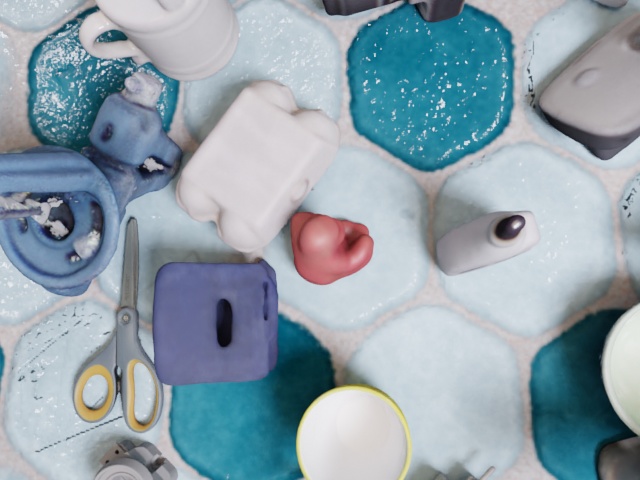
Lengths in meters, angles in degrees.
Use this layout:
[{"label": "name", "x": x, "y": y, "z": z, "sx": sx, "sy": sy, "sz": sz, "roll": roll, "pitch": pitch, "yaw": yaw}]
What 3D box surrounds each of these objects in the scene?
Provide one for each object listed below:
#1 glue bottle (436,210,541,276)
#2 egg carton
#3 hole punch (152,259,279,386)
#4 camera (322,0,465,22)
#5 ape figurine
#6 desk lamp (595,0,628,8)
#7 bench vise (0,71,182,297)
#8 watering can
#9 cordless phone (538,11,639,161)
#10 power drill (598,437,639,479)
[{"label": "glue bottle", "x": 0.135, "y": -0.001, "z": 0.446, "sx": 0.078, "sy": 0.173, "sz": 0.037, "roll": -16, "pitch": 82, "yaw": 4}, {"label": "egg carton", "x": -0.056, "y": -0.068, "z": 0.526, "sx": 0.107, "sy": 0.069, "sz": 0.150, "roll": 35, "pitch": 88, "yaw": 9}, {"label": "hole punch", "x": -0.087, "y": 0.069, "z": 0.503, "sx": 0.101, "sy": 0.091, "sz": 0.109, "roll": -3, "pitch": 83, "yaw": 6}, {"label": "camera", "x": 0.059, "y": -0.273, "z": 0.522, "sx": 0.136, "sy": 0.101, "sz": 0.143, "roll": -15, "pitch": 82, "yaw": 4}, {"label": "ape figurine", "x": 0.005, "y": 0.002, "z": 0.500, "sx": 0.077, "sy": 0.092, "sz": 0.076, "roll": 43, "pitch": 89, "yaw": 9}, {"label": "desk lamp", "x": 0.206, "y": -0.317, "z": 0.454, "sx": 0.203, "sy": 0.213, "sz": 0.118, "roll": 26, "pitch": 87, "yaw": 8}, {"label": "bench vise", "x": -0.215, "y": -0.056, "z": 0.465, "sx": 0.121, "sy": 0.220, "sz": 0.207, "roll": 13, "pitch": 85, "yaw": 8}, {"label": "watering can", "x": -0.137, "y": -0.226, "z": 0.489, "sx": 0.101, "sy": 0.194, "sz": 0.173, "roll": 29, "pitch": 87, "yaw": 9}, {"label": "cordless phone", "x": 0.263, "y": -0.147, "z": 0.443, "sx": 0.147, "sy": 0.185, "sz": 0.094, "roll": -44, "pitch": 81, "yaw": 0}, {"label": "power drill", "x": 0.277, "y": 0.193, "z": 0.392, "sx": 0.229, "sy": 0.208, "sz": 0.075, "roll": -17, "pitch": 82, "yaw": 4}]
